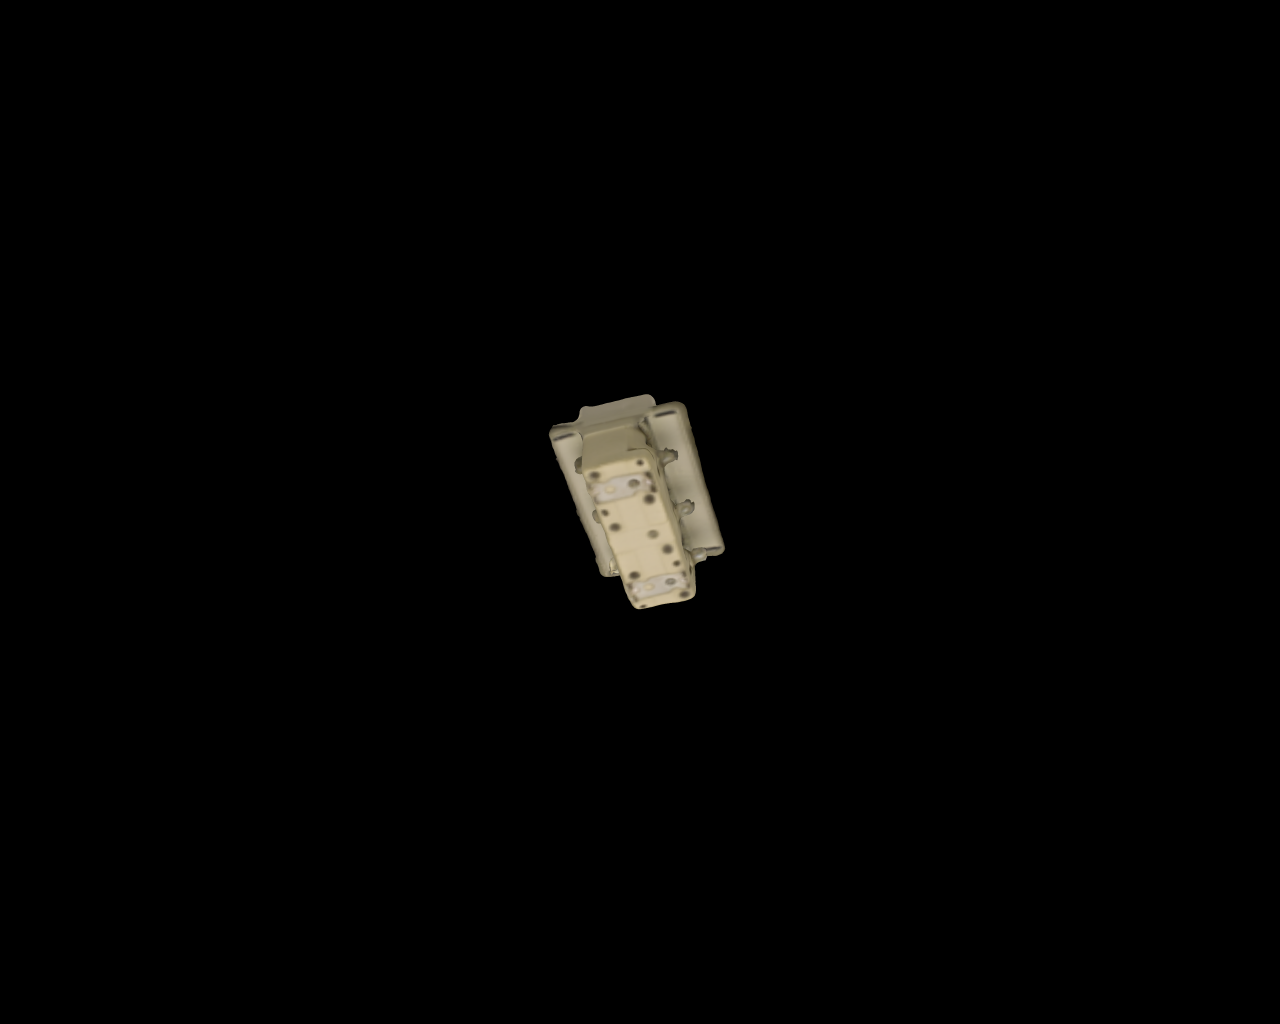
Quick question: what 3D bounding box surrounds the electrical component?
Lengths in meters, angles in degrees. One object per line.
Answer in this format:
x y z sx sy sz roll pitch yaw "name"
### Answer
0.001 -0.003 0.650 0.079 0.121 0.063 -11 39 9 "electrical component"
